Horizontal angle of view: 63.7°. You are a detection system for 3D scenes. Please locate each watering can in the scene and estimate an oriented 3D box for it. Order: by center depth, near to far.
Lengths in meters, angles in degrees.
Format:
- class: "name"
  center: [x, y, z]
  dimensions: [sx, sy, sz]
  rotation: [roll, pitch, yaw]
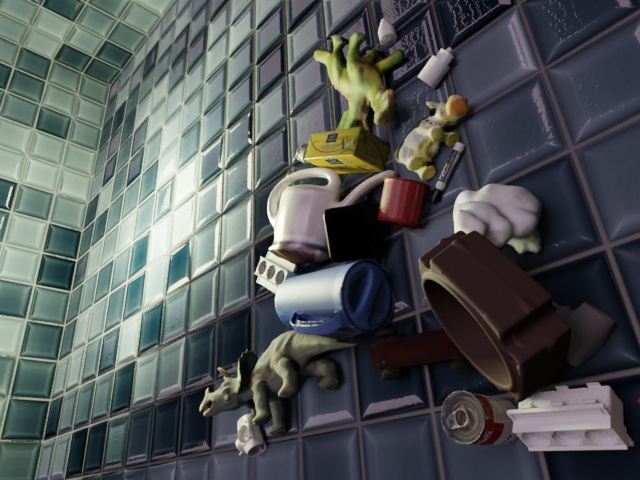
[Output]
- class: "watering can"
  center: [0.003, -0.057, 1.138]
  dimensions: [0.347, 0.103, 0.227]
  rotation: [1, 75, 40]

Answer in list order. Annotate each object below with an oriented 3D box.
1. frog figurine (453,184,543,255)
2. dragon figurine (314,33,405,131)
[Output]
- class: "frog figurine"
  center: [0.255, -0.038, 0.779]
  dimensions: [0.139, 0.158, 0.122]
  rotation: [38, 104, 50]
- class: "dragon figurine"
  center: [0.065, -0.343, 1.207]
  dimensions: [0.413, 0.122, 0.242]
  rotation: [26, 102, 60]
